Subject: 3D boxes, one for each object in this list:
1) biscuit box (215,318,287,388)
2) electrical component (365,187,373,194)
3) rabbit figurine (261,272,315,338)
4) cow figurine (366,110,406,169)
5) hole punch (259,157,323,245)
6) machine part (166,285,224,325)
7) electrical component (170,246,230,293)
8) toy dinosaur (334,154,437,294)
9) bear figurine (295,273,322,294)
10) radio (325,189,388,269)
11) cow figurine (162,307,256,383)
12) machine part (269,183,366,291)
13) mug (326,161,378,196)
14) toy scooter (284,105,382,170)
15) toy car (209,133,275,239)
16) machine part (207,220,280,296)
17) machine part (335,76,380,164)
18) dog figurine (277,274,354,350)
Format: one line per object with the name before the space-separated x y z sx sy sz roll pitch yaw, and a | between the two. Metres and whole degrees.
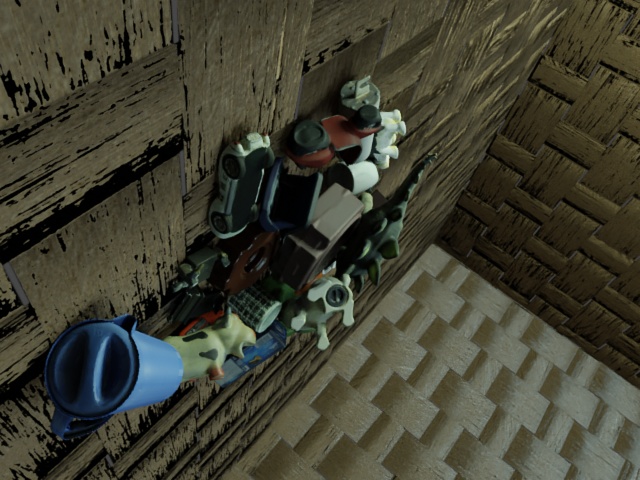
biscuit box | -0.167 0.257 1.236 0.203 0.059 0.063 -36 -159 17
electrical component | 0.102 -0.143 1.337 0.021 0.063 0.094 -53 164 -1
rabbit figurine | -0.075 0.169 1.311 0.159 0.170 0.121 -49 164 -18
cow figurine | 0.130 -0.219 1.228 0.098 0.068 0.167 -6 149 -11
hole punch | -0.066 -0.073 0.943 0.116 0.092 0.142 -24 -128 61
machine part | -0.228 0.118 1.012 0.084 0.039 0.139 -61 162 8
electrical component | -0.203 0.049 0.918 0.102 0.045 0.078 -30 151 -55
toy dinosaur | 0.123 -0.012 1.185 0.199 0.105 0.470 -91 -157 -59
bear figurine | -0.021 0.147 1.506 0.120 0.132 0.195 -21 162 -12
radio | 0.082 -0.028 1.395 0.229 0.073 0.131 -41 -179 37
cow figurine | -0.218 0.203 1.021 0.195 0.127 0.085 -10 166 -14
machine part | -0.002 -0.003 1.107 0.201 0.087 0.201 -48 171 -39
mug | 0.074 -0.136 1.218 0.107 0.080 0.109 -16 175 -40
toy scooter | 0.022 -0.170 0.965 0.184 0.075 0.135 -21 163 -12
toy car | -0.126 -0.082 0.837 0.073 0.056 0.201 -29 152 -41
machine part | -0.139 0.027 1.035 0.179 0.056 0.179 -46 163 -18
machine part | 0.069 -0.224 1.043 0.079 0.079 0.243 -47 164 -20
dog figurine | -0.014 0.134 1.181 0.172 0.121 0.191 -41 -162 -7
